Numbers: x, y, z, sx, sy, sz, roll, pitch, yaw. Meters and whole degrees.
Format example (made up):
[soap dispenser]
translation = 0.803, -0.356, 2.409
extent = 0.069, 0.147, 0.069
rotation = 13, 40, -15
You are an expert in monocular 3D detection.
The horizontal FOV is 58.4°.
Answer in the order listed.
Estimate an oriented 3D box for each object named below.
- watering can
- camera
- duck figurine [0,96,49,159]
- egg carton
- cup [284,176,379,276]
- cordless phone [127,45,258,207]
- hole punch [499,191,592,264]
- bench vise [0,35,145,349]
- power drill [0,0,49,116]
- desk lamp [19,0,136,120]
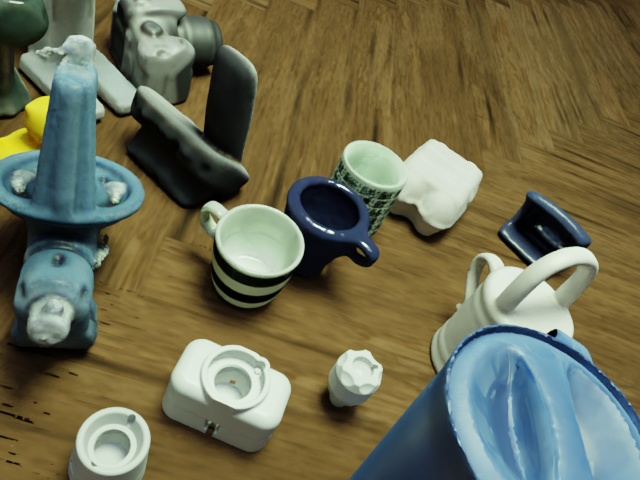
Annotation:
[watering can]
translation = 0.203, 0.081, 0.567
extent = 0.101, 0.194, 0.172
rotation = -21, 61, -39
[camera]
translation = -0.192, -0.262, 0.756
extent = 0.137, 0.100, 0.143
rotation = -12, 56, -35
[duck figurine]
translation = -0.277, -0.104, 0.573
extent = 0.105, 0.086, 0.077
rotation = -14, 57, -36
[egg carton]
translation = 0.155, -0.072, 0.779
extent = 0.107, 0.069, 0.150
rotation = 36, 43, 8
[cup]
translation = 0.006, 0.002, 0.612
extent = 0.117, 0.095, 0.092
rotation = 43, 45, 15
[cordless phone]
translation = -0.129, -0.143, 0.613
extent = 0.147, 0.185, 0.094
rotation = 39, 44, 11
[hole punch]
translation = 0.325, -0.021, 0.803
extent = 0.101, 0.091, 0.108
rotation = -24, 64, -41
[bench vise]
translation = -0.187, -0.029, 0.450
extent = 0.122, 0.219, 0.207
rotation = -10, 55, -34
[power drill]
translation = -0.345, -0.244, 0.581
extent = 0.076, 0.208, 0.229
rotation = -19, 60, -39
[desk lamp]
translation = -0.279, -0.280, 0.646
extent = 0.203, 0.213, 0.118
rotation = 43, 45, 15
